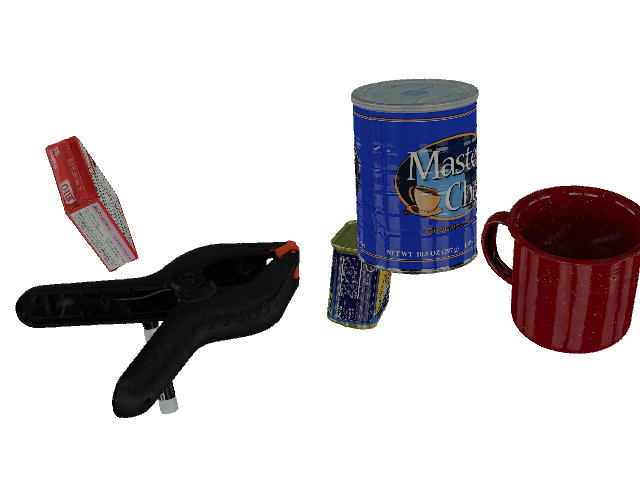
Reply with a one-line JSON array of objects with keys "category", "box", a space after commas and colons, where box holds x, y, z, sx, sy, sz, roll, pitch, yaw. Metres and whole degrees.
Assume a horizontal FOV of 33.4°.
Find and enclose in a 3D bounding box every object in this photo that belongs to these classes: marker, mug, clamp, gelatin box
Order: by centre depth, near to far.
[{"category": "clamp", "box": [-0.075, 0.044, 0.614, 0.171, 0.039, 0.120, -18, 42, -26]}, {"category": "mug", "box": [0.160, 0.018, 0.721, 0.117, 0.081, 0.093, 20, 41, 31]}, {"category": "gelatin box", "box": [-0.182, -0.029, 0.850, 0.030, 0.073, 0.089, -26, -36, -1]}, {"category": "marker", "box": [-0.167, 0.119, 1.096, 0.020, 0.121, 0.020, -10, 13, 2]}]

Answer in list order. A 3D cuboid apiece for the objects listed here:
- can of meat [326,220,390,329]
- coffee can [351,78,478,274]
[{"category": "can of meat", "box": [0.042, 0.034, 1.084, 0.057, 0.084, 0.102, 9, 18, 12]}, {"category": "coffee can", "box": [0.079, -0.055, 0.884, 0.103, 0.140, 0.103, -3, 19, 1]}]
